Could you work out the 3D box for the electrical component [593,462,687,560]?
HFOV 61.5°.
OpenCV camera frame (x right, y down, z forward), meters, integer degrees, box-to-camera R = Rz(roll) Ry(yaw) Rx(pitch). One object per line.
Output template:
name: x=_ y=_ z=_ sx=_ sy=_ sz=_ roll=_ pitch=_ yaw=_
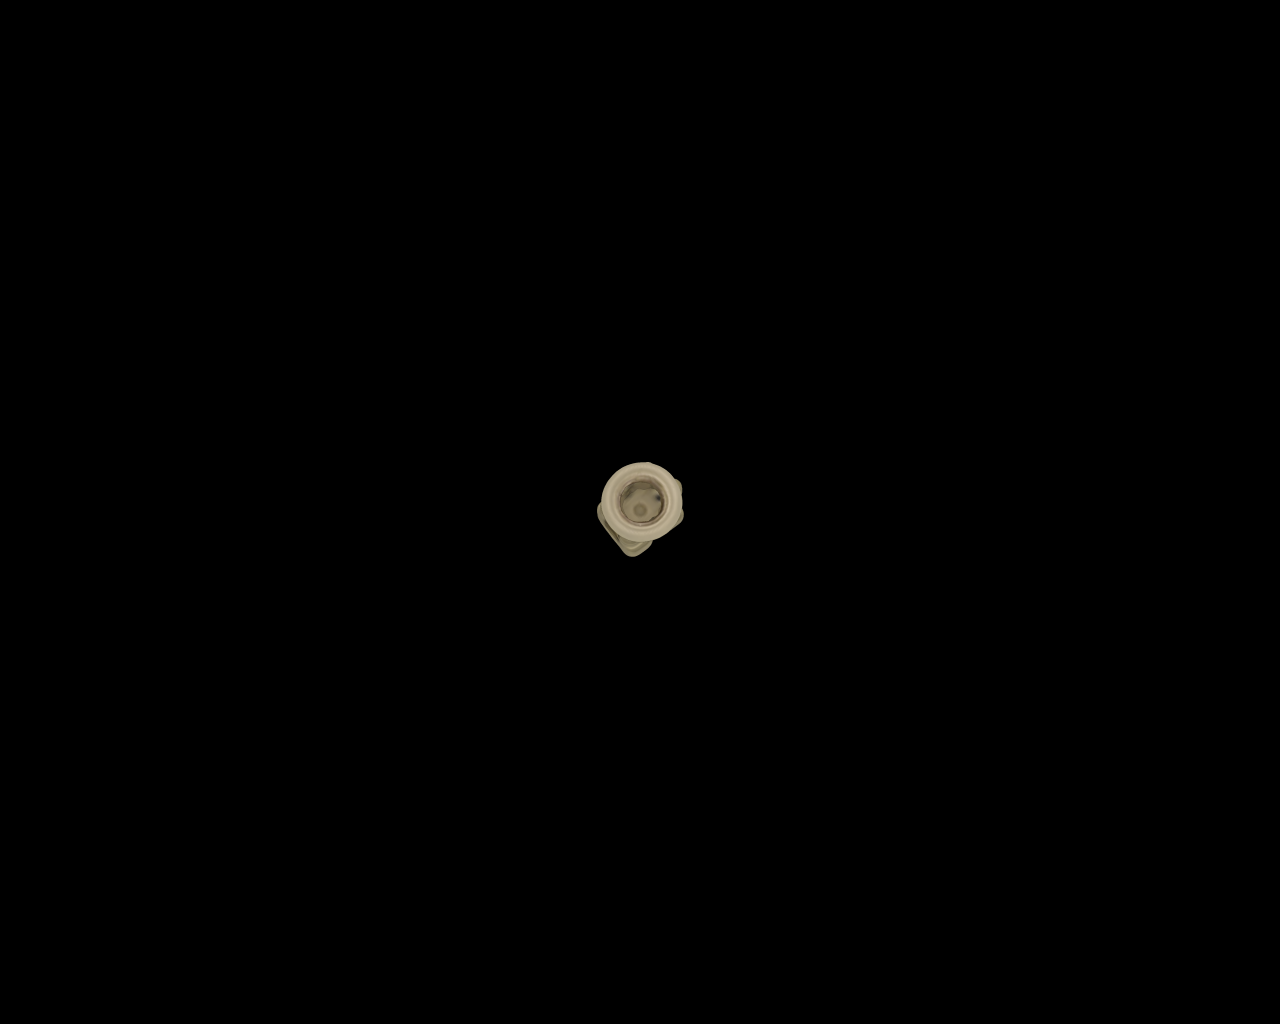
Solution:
electrical component: x=0.001 y=-0.003 z=0.650 sx=0.066 sy=0.048 sz=0.055 roll=-38 pitch=-9 yaw=-7
